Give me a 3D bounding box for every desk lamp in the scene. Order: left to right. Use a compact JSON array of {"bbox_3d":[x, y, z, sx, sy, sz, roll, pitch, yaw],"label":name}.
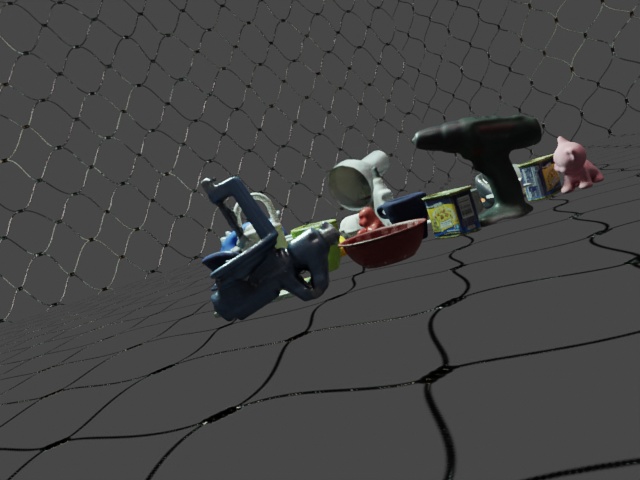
[{"bbox_3d":[0.133,-0.109,1.412,0.117,0.213,0.204,-13,6,43],"label":"desk lamp"}]

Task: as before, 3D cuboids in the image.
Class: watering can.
[{"bbox_3d":[-0.130,-0.004,1.238,0.101,0.194,0.172,-20,5,-37],"label":"watering can"}]

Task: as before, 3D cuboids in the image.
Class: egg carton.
[{"bbox_3d":[0.131,-0.044,1.559,0.150,0.069,0.107,-18,4,-16],"label":"egg carton"}]

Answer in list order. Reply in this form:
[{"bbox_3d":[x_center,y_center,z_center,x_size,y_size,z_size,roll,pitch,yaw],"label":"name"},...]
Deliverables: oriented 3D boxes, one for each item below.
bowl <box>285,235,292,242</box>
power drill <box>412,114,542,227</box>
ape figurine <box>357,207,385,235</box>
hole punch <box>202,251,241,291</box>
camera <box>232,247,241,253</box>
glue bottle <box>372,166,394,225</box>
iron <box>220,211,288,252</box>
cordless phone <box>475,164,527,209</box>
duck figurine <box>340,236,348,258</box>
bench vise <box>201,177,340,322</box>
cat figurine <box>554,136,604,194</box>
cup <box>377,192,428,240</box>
[{"bbox_3d":[-0.072,0.029,1.393,0.167,0.075,0.167,-17,4,2],"label":"bowl"},{"bbox_3d":[0.310,-0.135,1.078,0.229,0.208,0.075,-17,4,5],"label":"power drill"},{"bbox_3d":[0.111,-0.027,1.264,0.076,0.092,0.078,-17,4,0],"label":"ape figurine"},{"bbox_3d":[-0.212,0.065,1.365,0.108,0.091,0.101,-15,5,30],"label":"hole punch"},{"bbox_3d":[-0.173,0.038,1.508,0.143,0.101,0.137,-16,4,13],"label":"camera"},{"bbox_3d":[0.148,-0.084,1.307,0.037,0.173,0.078,-19,5,-19],"label":"glue bottle"},{"bbox_3d":[-0.205,0.014,1.673,0.258,0.141,0.119,-16,4,9],"label":"iron"},{"bbox_3d":[0.423,-0.177,1.330,0.148,0.185,0.094,-19,5,-27],"label":"cordless phone"},{"bbox_3d":[0.012,0.005,1.293,0.105,0.086,0.077,-20,5,-31],"label":"duck figurine"},{"bbox_3d":[-0.085,-0.004,0.872,0.208,0.220,0.121,-18,5,-16],"label":"bench vise"},{"bbox_3d":[0.529,-0.164,1.192,0.067,0.118,0.128,-13,6,43],"label":"cat figurine"},{"bbox_3d":[0.170,-0.039,1.162,0.117,0.095,0.092,-13,6,43],"label":"cup"}]
